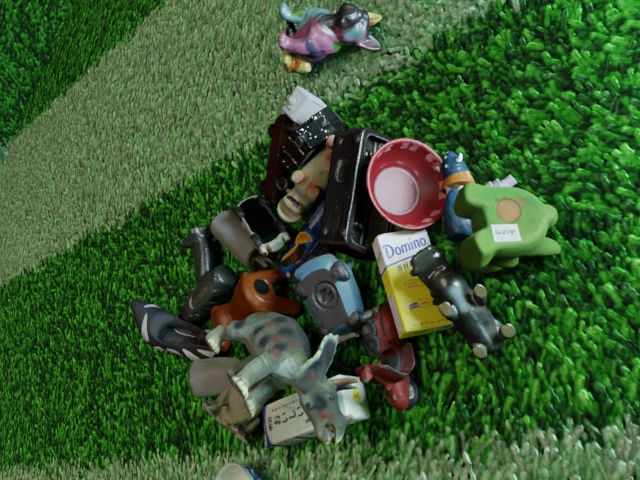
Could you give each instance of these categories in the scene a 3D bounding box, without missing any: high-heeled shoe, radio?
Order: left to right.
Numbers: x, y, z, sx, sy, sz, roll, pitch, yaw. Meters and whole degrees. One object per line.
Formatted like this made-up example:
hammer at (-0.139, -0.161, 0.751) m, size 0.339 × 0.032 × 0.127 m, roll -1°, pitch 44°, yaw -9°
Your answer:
high-heeled shoe at (-0.330, 0.202, 1.231) m, size 0.145 × 0.249 × 0.086 m, roll -46°, pitch 5°, yaw 48°
radio at (0.077, -0.084, 0.985) m, size 0.073 × 0.131 × 0.229 m, roll 0°, pitch 78°, yaw 43°

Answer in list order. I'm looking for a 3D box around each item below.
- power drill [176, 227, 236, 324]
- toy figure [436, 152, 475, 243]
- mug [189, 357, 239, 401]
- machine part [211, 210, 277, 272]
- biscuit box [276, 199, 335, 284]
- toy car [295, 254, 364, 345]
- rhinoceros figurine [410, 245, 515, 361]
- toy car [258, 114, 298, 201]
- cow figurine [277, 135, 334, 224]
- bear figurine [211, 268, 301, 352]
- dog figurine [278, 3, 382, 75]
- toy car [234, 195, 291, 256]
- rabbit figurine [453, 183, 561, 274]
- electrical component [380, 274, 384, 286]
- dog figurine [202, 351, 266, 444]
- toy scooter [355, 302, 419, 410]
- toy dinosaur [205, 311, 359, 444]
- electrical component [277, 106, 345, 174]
power drill at (-0.295, 0.086, 1.295) m, size 0.232 × 0.086 × 0.207 m, roll -36°, pitch 52°, yaw 39°
toy figure at (0.229, -0.074, 0.900) m, size 0.064 × 0.057 × 0.154 m, roll -9°, pitch 69°, yaw 28°
mug at (-0.214, 0.303, 1.161) m, size 0.107 × 0.081 × 0.109 m, roll -14°, pitch 103°, yaw 13°
machine part at (-0.175, 0.001, 1.217) m, size 0.243 × 0.079 × 0.079 m, roll 37°, pitch 103°, yaw 42°
biscuit box at (-0.002, -0.003, 1.079) m, size 0.202 × 0.059 × 0.063 m, roll -52°, pitch 50°, yaw 17°
toy car at (0.034, 0.102, 0.988) m, size 0.109 × 0.103 × 0.161 m, roll -30°, pitch 84°, yaw 29°
rhinoceros figurine at (0.212, 0.090, 0.812) m, size 0.073 × 0.112 × 0.190 m, roll -38°, pitch 88°, yaw 6°
toy car at (-0.091, -0.185, 1.212) m, size 0.089 × 0.053 × 0.202 m, roll -6°, pitch 74°, yaw 55°
cow figurine at (-0.013, -0.113, 1.090) m, size 0.085 × 0.127 × 0.195 m, roll 44°, pitch 93°, yaw 7°
bear figurine at (-0.147, 0.151, 1.145) m, size 0.195 × 0.132 × 0.120 m, roll -52°, pitch 47°, yaw 41°
dog figurine at (0.023, -0.433, 1.159) m, size 0.219 × 0.191 × 0.108 m, roll 3°, pitch 75°, yaw 7°
toy car at (-0.124, -0.033, 1.145) m, size 0.073 × 0.056 × 0.202 m, roll -29°, pitch 41°, yaw -8°
rabbit figurine at (0.266, -0.009, 0.802) m, size 0.159 × 0.170 × 0.121 m, roll -11°, pitch 67°, yaw -6°
electrical component at (0.139, 0.063, 0.964) m, size 0.063 × 0.021 × 0.094 m, roll -46°, pitch 53°, yaw 23°
dog figurine at (-0.134, 0.302, 1.104) m, size 0.121 × 0.172 × 0.190 m, roll 37°, pitch 64°, yaw 6°
toy scooter at (0.102, 0.186, 0.885) m, size 0.075 × 0.135 × 0.184 m, roll -27°, pitch 61°, yaw 34°
toy dinosaur at (-0.085, 0.196, 0.969) m, size 0.192 × 0.131 × 0.405 m, roll -27°, pitch 30°, yaw -17°
electrical component at (-0.013, -0.207, 1.097) m, size 0.058 × 0.134 × 0.115 m, roll 51°, pitch 147°, yaw 0°
